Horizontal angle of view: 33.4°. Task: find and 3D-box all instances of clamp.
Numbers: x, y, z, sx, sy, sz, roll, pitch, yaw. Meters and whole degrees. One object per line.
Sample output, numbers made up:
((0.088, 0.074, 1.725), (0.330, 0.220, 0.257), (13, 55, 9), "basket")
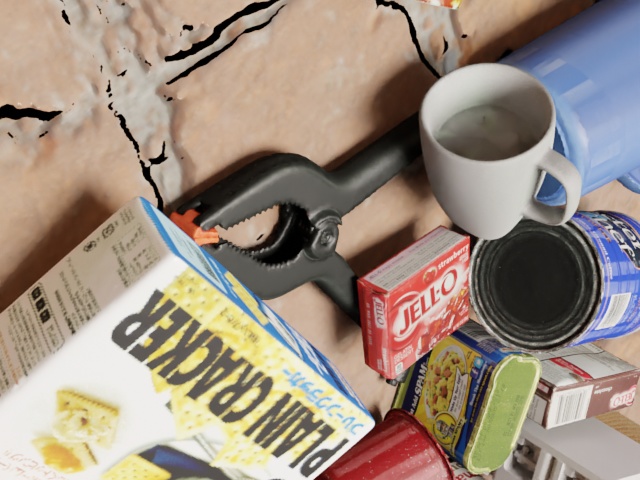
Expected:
((-0.004, 0.001, 0.685), (0.209, 0.036, 0.165), (-10, 117, -41), "clamp")

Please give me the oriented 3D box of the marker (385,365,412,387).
((0.078, 0.053, 0.793), (0.020, 0.020, 0.121), (18, 99, -44), "marker")

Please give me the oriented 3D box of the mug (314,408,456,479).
((0.047, 0.194, 0.784), (0.081, 0.093, 0.117), (-24, 99, -24), "mug")

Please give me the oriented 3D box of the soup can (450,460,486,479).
((0.132, 0.235, 0.874), (0.068, 0.102, 0.068), (-19, 122, -32), "soup can")

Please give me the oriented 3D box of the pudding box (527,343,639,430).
((0.190, 0.109, 0.868), (0.113, 0.090, 0.039), (-3, 112, -39), "pudding box")

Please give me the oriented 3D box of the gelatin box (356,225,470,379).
((0.066, 0.042, 0.732), (0.089, 0.030, 0.073), (-32, 132, -35), "gelatin box")

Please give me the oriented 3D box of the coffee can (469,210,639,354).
((0.186, 0.028, 0.793), (0.140, 0.103, 0.103), (-1, 112, -55), "coffee can")

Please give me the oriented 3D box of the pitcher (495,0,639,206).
((0.235, -0.111, 0.767), (0.242, 0.149, 0.145), (-29, 162, -22), "pitcher")

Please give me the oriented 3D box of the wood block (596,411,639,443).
((0.259, 0.271, 1.009), (0.090, 0.091, 0.206), (-21, 123, -31), "wood block")

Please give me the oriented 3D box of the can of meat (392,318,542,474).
((0.110, 0.114, 0.806), (0.057, 0.084, 0.102), (4, 108, -40), "can of meat")
